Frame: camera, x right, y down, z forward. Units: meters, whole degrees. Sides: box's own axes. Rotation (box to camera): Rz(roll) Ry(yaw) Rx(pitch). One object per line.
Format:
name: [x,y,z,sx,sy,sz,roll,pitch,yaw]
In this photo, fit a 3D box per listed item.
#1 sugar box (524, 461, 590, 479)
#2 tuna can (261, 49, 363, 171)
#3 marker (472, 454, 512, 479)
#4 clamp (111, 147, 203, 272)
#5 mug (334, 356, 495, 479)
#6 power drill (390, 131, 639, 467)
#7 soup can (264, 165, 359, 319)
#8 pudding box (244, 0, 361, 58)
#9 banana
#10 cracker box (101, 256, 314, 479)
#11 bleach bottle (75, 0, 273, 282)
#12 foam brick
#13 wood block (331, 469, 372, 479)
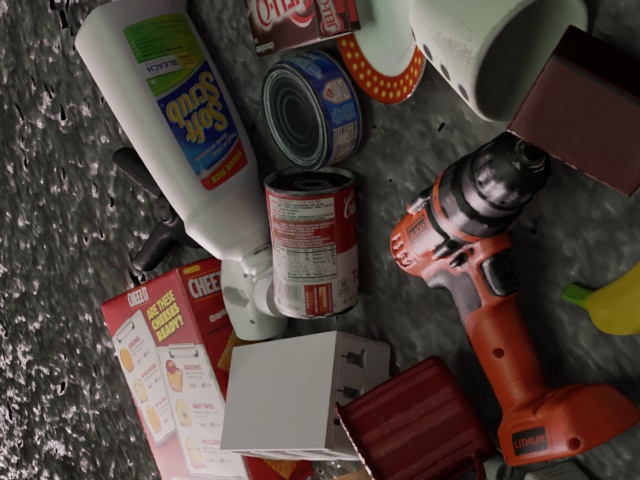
sugar box: [0.186,0.232,0.666,0.176,0.048,0.093,52,142,44]
tuna can: [-0.007,-0.095,0.788,0.086,0.033,0.086,38,141,40]
marker: [0.090,0.150,0.795,0.121,0.020,0.020,19,119,46]
clamp: [-0.135,-0.040,0.976,0.172,0.039,0.120,-15,97,46]
mug: [0.072,0.141,0.733,0.093,0.081,0.117,59,180,-44]
power drill: [0.121,0.039,0.654,0.188,0.057,0.185,66,160,10]
soup can: [-0.005,0.001,0.809,0.069,0.068,0.102,19,119,46]
pudding box: [-0.019,-0.182,0.755,0.114,0.039,0.090,6,110,66]
banana: [0.195,-0.006,0.585,0.070,0.037,0.198,50,138,24]
cracker box: [-0.108,0.134,0.990,0.164,0.071,0.214,-23,86,51]
bleach bottle: [-0.099,-0.082,0.874,0.251,0.102,0.068,59,140,9]
foam brick: [0.151,-0.070,0.575,0.078,0.053,0.051,30,126,7]
wood block: [0.071,0.241,0.751,0.206,0.090,0.091,-157,56,-66]
